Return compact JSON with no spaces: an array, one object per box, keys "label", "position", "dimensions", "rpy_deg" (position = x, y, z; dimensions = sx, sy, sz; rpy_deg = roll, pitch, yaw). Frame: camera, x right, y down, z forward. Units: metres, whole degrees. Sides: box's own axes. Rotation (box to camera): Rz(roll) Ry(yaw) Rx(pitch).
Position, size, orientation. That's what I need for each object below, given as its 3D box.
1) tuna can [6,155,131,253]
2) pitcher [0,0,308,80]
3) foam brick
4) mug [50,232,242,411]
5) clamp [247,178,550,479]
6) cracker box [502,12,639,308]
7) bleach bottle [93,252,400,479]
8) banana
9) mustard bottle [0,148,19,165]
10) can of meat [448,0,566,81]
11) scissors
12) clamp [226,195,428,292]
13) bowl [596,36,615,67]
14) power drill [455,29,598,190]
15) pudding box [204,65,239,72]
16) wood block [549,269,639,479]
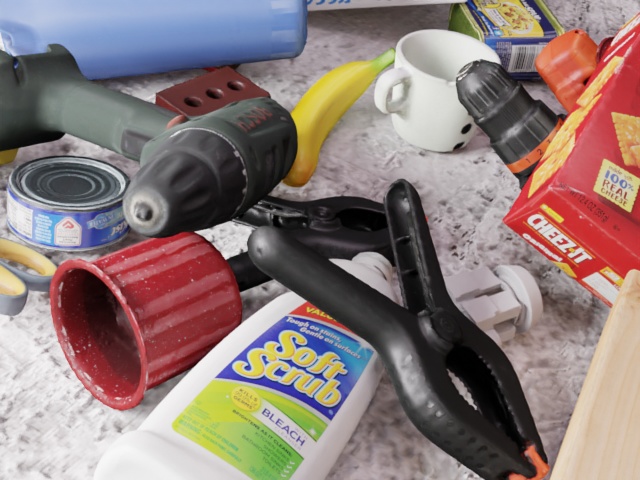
[{"label":"tuna can","position":[-0.173,-0.026,0.739],"dimensions":[0.086,0.034,0.086],"rpy_deg":[7,29,-4]},{"label":"pitcher","position":[-0.135,-0.205,0.869],"dimensions":[0.242,0.149,0.145],"rpy_deg":[-4,6,-4]},{"label":"foam brick","position":[-0.084,-0.094,0.837],"dimensions":[0.053,0.051,0.078],"rpy_deg":[36,45,28]},{"label":"mug","position":[-0.109,0.040,0.644],"dimensions":[0.117,0.093,0.081],"rpy_deg":[16,29,41]},{"label":"clamp","position":[0.054,0.057,0.623],"dimensions":[0.164,0.036,0.210],"rpy_deg":[-12,65,-49]},{"label":"cracker box","position":[0.248,-0.048,0.737],"dimensions":[0.164,0.072,0.213],"rpy_deg":[38,62,-4]},{"label":"bleach bottle","position":[-0.021,0.079,0.622],"dimensions":[0.102,0.068,0.250],"rpy_deg":[34,40,3]},{"label":"banana","position":[-0.001,-0.096,0.852],"dimensions":[0.037,0.070,0.197],"rpy_deg":[46,45,-14]},{"label":"mustard bottle","position":[-0.287,-0.073,0.709],"dimensions":[0.096,0.058,0.191],"rpy_deg":[26,16,11]},{"label":"can of meat","position":[0.174,-0.190,1.007],"dimensions":[0.084,0.057,0.102],"rpy_deg":[-3,39,-11]},{"label":"scissors","position":[-0.250,-0.009,0.697],"dimensions":[0.202,0.016,0.096],"rpy_deg":[34,17,26]},{"label":"clamp","position":[-0.005,0.001,0.745],"dimensions":[0.171,0.039,0.120],"rpy_deg":[3,38,-8]},{"label":"bowl","position":[0.296,-0.111,0.867],"dimensions":[0.161,0.055,0.162],"rpy_deg":[26,47,-32]},{"label":"power drill","position":[0.190,-0.095,0.837],"dimensions":[0.184,0.057,0.187],"rpy_deg":[47,39,-11]},{"label":"pudding box","position":[-0.097,-0.200,0.976],"dimensions":[0.090,0.039,0.113],"rpy_deg":[22,41,15]},{"label":"wood block","position":[0.183,0.120,0.596],"dimensions":[0.091,0.090,0.205],"rpy_deg":[21,39,14]}]
